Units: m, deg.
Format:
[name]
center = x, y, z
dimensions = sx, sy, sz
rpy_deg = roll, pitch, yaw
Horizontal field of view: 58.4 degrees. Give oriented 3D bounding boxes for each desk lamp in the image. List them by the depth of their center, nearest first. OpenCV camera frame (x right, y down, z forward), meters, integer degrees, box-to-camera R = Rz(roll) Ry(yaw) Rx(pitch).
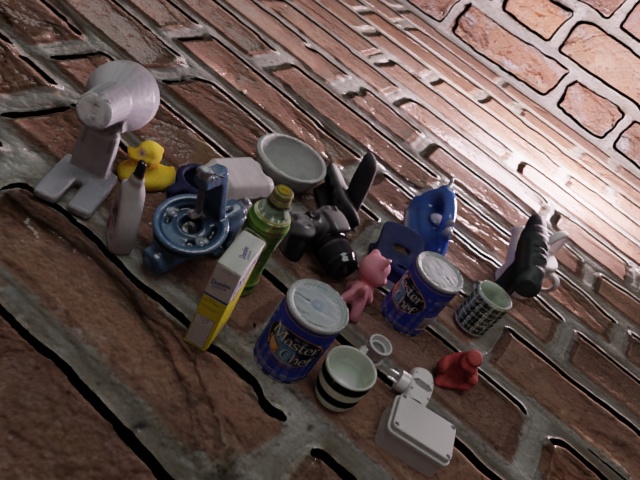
[desk lamp]
center = -0.365, -0.180, 0.960
dimensions = 0.118, 0.213, 0.203
rpy_deg = 24, 37, -11

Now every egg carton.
[egg carton]
center = -0.167, -0.114, 1.155
dimensions = 0.151, 0.069, 0.107
rpy_deg = -12, 55, -44

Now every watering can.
[watering can]
center = 0.515, 0.042, 1.381
dimensions = 0.172, 0.194, 0.101
rpy_deg = 43, 37, 13

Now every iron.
[iron]
center = 0.277, -0.037, 1.339
dimensions = 0.119, 0.141, 0.258
rpy_deg = 25, 37, -11

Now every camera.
[camera]
center = 0.010, 0.004, 1.125
dimensions = 0.144, 0.100, 0.136
rpy_deg = -2, 48, -38

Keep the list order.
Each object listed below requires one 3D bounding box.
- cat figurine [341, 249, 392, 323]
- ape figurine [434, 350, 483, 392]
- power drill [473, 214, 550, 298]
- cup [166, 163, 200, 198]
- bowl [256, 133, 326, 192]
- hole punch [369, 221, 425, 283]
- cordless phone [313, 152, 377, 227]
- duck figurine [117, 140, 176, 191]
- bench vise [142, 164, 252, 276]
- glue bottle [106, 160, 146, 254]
[cat figurine]
center = 0.091, 0.077, 1.087
dimensions = 0.067, 0.117, 0.128
rpy_deg = 36, 36, 4
[ape figurine]
center = 0.263, 0.235, 1.055
dimensions = 0.077, 0.092, 0.076
rpy_deg = 43, 37, 14
[power drill]
center = 0.430, 0.068, 1.275
dimensions = 0.075, 0.208, 0.230
rpy_deg = 29, 36, -4
[cup]
center = -0.236, -0.074, 1.035
dimensions = 0.091, 0.095, 0.118
rpy_deg = 45, 38, 17
[bowl]
center = -0.074, -0.159, 1.272
dimensions = 0.168, 0.074, 0.167
rpy_deg = 21, 38, -17
[hole punch]
center = 0.166, 0.029, 1.222
dimensions = 0.109, 0.091, 0.101
rpy_deg = 24, 37, -12
[cordless phone]
center = 0.070, -0.133, 1.257
dimensions = 0.094, 0.185, 0.147
rpy_deg = 8, 43, -30
[duck figurine]
center = -0.316, -0.144, 1.064
dimensions = 0.105, 0.086, 0.077
rpy_deg = 11, 41, -27
[bench vise]
center = -0.188, -0.056, 0.944
dimensions = 0.121, 0.219, 0.208
rpy_deg = 33, 36, 1
[glue bottle]
center = -0.301, -0.059, 0.903
dimensions = 0.037, 0.173, 0.078
rpy_deg = 3, 45, -34
